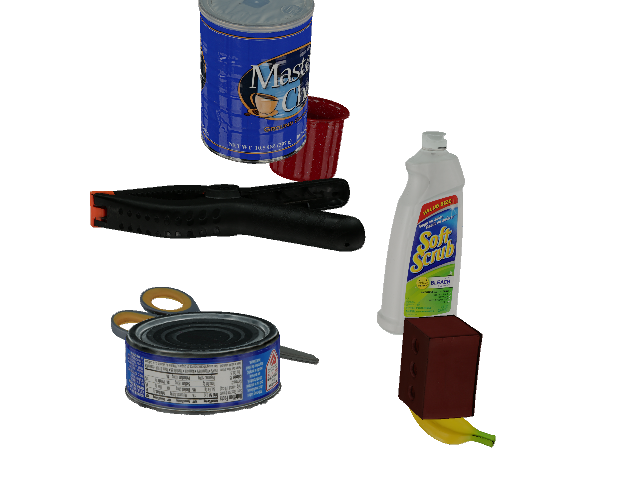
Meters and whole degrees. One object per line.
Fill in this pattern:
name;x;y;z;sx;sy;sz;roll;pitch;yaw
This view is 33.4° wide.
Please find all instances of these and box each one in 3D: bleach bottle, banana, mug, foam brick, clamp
bleach bottle;0.128;-0.011;1.341;0.102;0.251;0.068;-3;16;-17
banana;0.121;0.162;1.141;0.069;0.037;0.198;11;25;-18
mug;-0.012;-0.123;1.275;0.093;0.081;0.117;17;26;19
foam brick;0.103;0.109;0.925;0.051;0.078;0.053;-3;16;-21
clamp;-0.067;-0.021;0.801;0.210;0.036;0.164;-1;13;-9

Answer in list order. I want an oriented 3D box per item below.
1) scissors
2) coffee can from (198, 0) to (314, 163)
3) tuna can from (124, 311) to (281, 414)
scissors;-0.100;0.081;1.034;0.201;0.016;0.096;5;31;0
coffee can;-0.060;-0.157;0.985;0.103;0.140;0.103;2;37;-2
tuna can;-0.064;0.065;0.586;0.086;0.034;0.086;0;11;0
